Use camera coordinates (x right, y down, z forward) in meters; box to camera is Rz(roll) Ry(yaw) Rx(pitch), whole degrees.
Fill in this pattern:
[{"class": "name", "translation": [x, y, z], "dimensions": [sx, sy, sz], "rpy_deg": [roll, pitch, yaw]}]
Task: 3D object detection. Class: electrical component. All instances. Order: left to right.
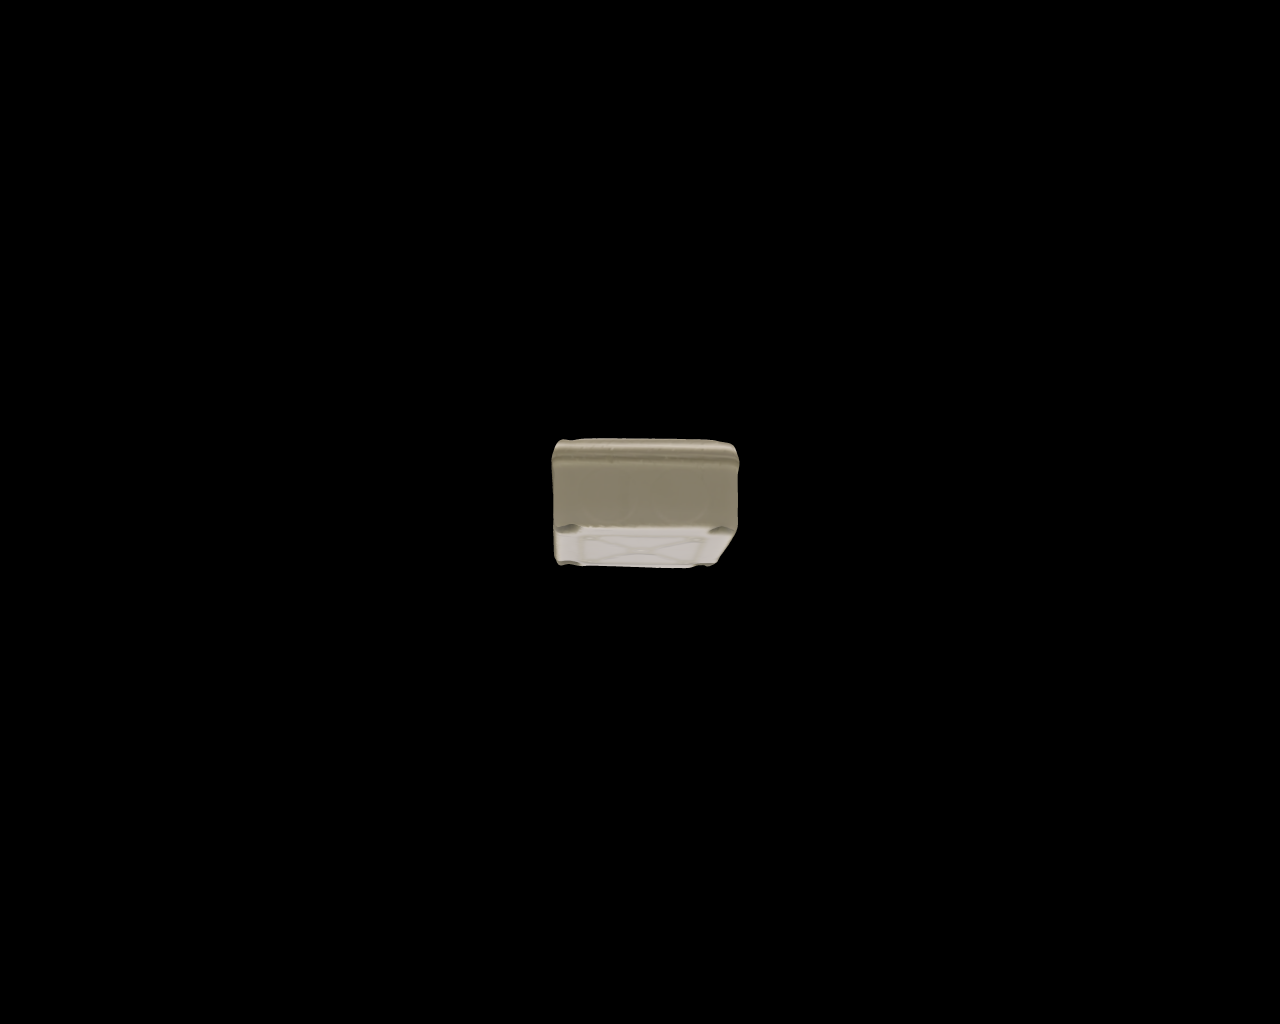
[{"class": "electrical component", "translation": [0.001, -0.003, 0.650], "dimensions": [0.109, 0.056, 0.108], "rpy_deg": [1, -15, -4]}]
